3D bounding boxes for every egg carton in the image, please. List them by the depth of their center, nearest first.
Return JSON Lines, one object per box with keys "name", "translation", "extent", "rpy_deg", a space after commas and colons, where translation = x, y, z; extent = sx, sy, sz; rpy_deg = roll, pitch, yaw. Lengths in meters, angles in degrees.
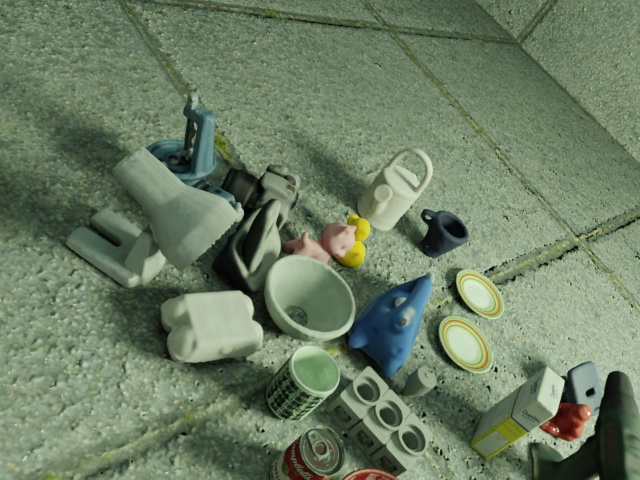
{"name": "egg carton", "translation": [-0.162, 0.132, 0.863], "extent": [0.151, 0.069, 0.107], "rpy_deg": [-1, 53, -37]}

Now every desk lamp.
{"name": "desk lamp", "translation": [-0.244, -0.022, 0.838], "extent": [0.203, 0.213, 0.118], "rpy_deg": [34, 40, -3]}

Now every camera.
{"name": "camera", "translation": [-0.113, -0.097, 1.092], "extent": [0.137, 0.100, 0.143], "rpy_deg": [26, 41, -13]}

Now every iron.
{"name": "iron", "translation": [0.157, 0.123, 1.047], "extent": [0.118, 0.141, 0.259], "rpy_deg": [40, 40, 3]}

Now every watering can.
{"name": "watering can", "translation": [0.167, -0.113, 1.239], "extent": [0.101, 0.194, 0.173], "rpy_deg": [31, 40, -7]}

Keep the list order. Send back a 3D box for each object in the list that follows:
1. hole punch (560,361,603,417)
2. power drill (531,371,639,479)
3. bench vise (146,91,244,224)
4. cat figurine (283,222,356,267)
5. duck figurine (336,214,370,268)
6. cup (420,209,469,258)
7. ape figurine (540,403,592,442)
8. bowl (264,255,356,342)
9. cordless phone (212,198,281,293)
{"name": "hole punch", "translation": [0.540, 0.314, 1.182], "extent": [0.109, 0.091, 0.101], "rpy_deg": [-6, 56, -39]}
{"name": "power drill", "translation": [0.467, 0.362, 0.993], "extent": [0.076, 0.208, 0.229], "rpy_deg": [27, 41, -11]}
{"name": "bench vise", "translation": [-0.198, -0.129, 0.968], "extent": [0.207, 0.219, 0.121], "rpy_deg": [30, 40, -8]}
{"name": "cat figurine", "translation": [0.010, 0.004, 1.072], "extent": [0.128, 0.117, 0.067], "rpy_deg": [4, 50, -33]}
{"name": "duck figurine", "translation": [0.069, -0.003, 1.147], "extent": [0.078, 0.086, 0.104], "rpy_deg": [9, 47, -29]}
{"name": "cup", "translation": [0.260, -0.011, 1.286], "extent": [0.118, 0.095, 0.092], "rpy_deg": [33, 40, -5]}
{"name": "ape figurine", "translation": [0.485, 0.346, 1.112], "extent": [0.076, 0.092, 0.077], "rpy_deg": [-7, 57, -40]}
{"name": "bowl", "translation": [-0.028, 0.111, 0.976], "extent": [0.168, 0.074, 0.167], "rpy_deg": [20, 43, -19]}
{"name": "cordless phone", "translation": [-0.093, -0.014, 0.962], "extent": [0.094, 0.185, 0.148], "rpy_deg": [31, 40, -7]}
